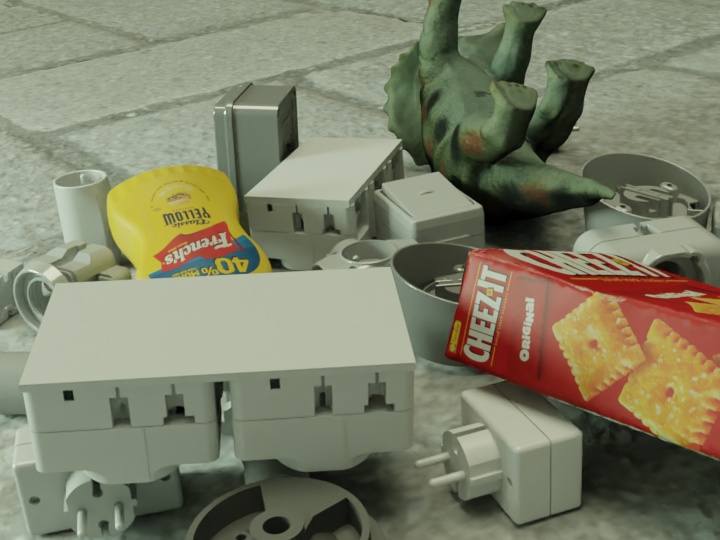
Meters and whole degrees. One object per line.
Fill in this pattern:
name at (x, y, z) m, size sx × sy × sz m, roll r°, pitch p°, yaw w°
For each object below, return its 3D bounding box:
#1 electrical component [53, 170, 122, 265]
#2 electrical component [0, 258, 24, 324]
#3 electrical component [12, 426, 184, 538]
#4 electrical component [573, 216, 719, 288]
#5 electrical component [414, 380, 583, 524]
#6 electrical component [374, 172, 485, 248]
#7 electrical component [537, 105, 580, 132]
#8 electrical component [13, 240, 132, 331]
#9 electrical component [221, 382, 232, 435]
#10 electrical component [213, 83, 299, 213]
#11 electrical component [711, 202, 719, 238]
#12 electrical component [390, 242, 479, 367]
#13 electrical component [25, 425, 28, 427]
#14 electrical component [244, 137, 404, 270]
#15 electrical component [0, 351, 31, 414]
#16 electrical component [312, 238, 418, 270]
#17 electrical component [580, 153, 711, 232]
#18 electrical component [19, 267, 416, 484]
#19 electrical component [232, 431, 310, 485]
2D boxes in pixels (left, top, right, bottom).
electrical component at (-0.206, -0.041, 0.886) m, size 0.079 × 0.077 × 0.043 m, roll -4°, pitch 24°, yaw 0°
electrical component at (-0.292, 0.014, 0.823) m, size 0.055 × 0.048 × 0.066 m, roll 12°, pitch 29°, yaw 18°
electrical component at (-0.138, 0.116, 0.570) m, size 0.083 × 0.047 × 0.075 m, roll -9°, pitch 26°, yaw -10°
electrical component at (0.203, 0.002, 0.746) m, size 0.095 × 0.053 × 0.059 m, roll -9°, pitch 25°, yaw -9°
electrical component at (0.068, 0.098, 0.568) m, size 0.077 × 0.047 × 0.065 m, roll -12°, pitch 25°, yaw -17°
electrical component at (0.056, -0.033, 0.841) m, size 0.062 × 0.061 × 0.096 m, roll -13°, pitch 26°, yaw -17°
electrical component at (0.179, -0.141, 1.075) m, size 0.079 × 0.043 × 0.077 m, roll -3°, pitch 25°, yaw 3°
electrical component at (-0.216, 0.014, 0.794) m, size 0.078 × 0.058 × 0.057 m, roll 11°, pitch 26°, yaw 30°
electrical component at (-0.044, 0.062, 0.665) m, size 0.089 × 0.050 × 0.055 m, roll -6°, pitch 25°, yaw -3°
electrical component at (-0.091, -0.104, 0.960) m, size 0.057 × 0.113 × 0.078 m, roll 3°, pitch 26°, yaw 9°
electrical component at (0.299, -0.031, 0.814) m, size 0.062 × 0.043 × 0.043 m, roll 4°, pitch 26°, yaw 15°
electrical component at (0.072, 0.020, 0.718) m, size 0.099 × 0.064 × 0.099 m, roll -4°, pitch 25°, yaw 2°
electrical component at (-0.171, 0.088, 0.651) m, size 0.061 × 0.035 × 0.035 m, roll -21°, pitch 29°, yaw -24°
electrical component at (-0.025, -0.059, 0.910) m, size 0.089 × 0.061 × 0.150 m, roll 4°, pitch 26°, yaw 18°
electrical component at (-0.231, 0.072, 0.689) m, size 0.078 × 0.040 × 0.040 m, roll -1°, pitch 25°, yaw 9°
electrical component at (0.000, 0.000, 0.799) m, size 0.077 × 0.044 × 0.079 m, roll -15°, pitch 26°, yaw -21°
electrical component at (0.222, -0.048, 0.839) m, size 0.099 × 0.064 × 0.099 m, roll -4°, pitch 25°, yaw 2°
electrical component at (-0.070, 0.053, 0.566) m, size 0.186 × 0.060 × 0.105 m, roll -3°, pitch 26°, yaw -4°
electrical component at (-0.046, 0.106, 0.583) m, size 0.044 × 0.044 × 0.065 m, roll -7°, pitch 29°, yaw -5°
